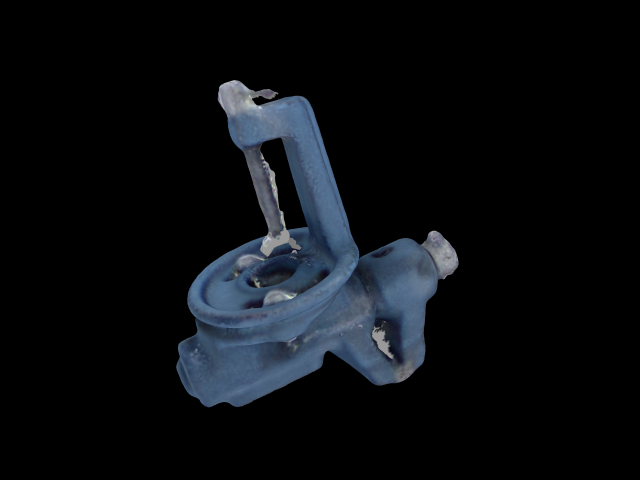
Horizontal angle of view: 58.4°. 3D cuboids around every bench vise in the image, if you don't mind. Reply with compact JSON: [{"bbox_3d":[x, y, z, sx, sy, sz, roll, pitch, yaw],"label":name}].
[{"bbox_3d":[-0.004,-0.001,0.409,0.208,0.220,0.121,-14,23,-37],"label":"bench vise"}]
